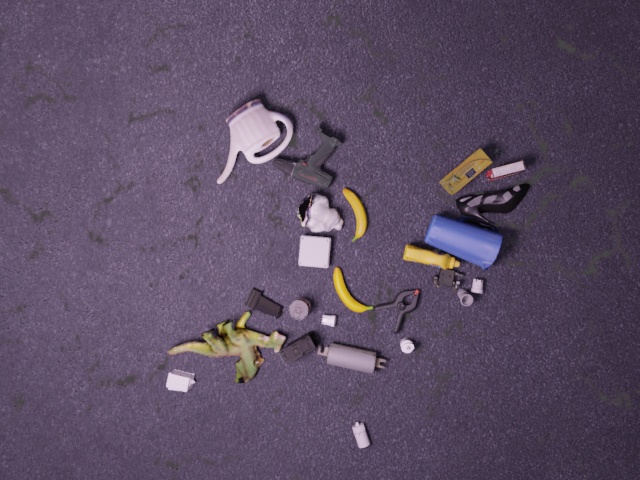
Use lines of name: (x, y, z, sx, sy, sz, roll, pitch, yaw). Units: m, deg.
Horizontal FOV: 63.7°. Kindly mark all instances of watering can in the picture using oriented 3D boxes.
watering can: (-0.270, -0.371, 1.882, 0.347, 0.103, 0.225, -31, 84, 3)

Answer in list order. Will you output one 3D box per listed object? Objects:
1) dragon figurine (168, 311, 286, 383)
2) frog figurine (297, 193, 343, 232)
dragon figurine: (-0.315, 0.407, 1.846, 0.409, 0.123, 0.242, -26, 93, 5)
frog figurine: (0.006, -0.093, 1.856, 0.159, 0.122, 0.139, 13, 79, -30)
